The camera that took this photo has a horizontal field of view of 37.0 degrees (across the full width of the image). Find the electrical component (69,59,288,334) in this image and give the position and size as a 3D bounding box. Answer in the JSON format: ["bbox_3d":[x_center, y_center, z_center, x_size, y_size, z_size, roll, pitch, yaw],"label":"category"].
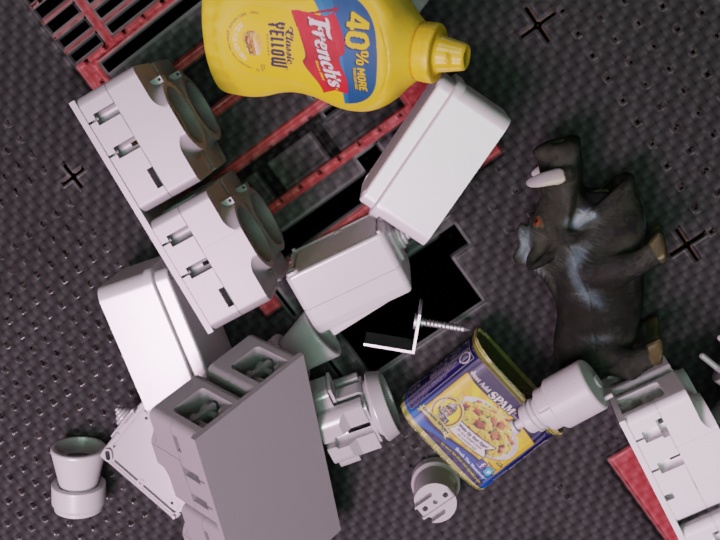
[{"bbox_3d":[-0.123,-0.060,0.793,0.060,0.105,0.186,-28,100,10],"label":"electrical component"}]

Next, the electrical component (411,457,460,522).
[{"bbox_3d":[0.061,0.178,0.870,0.040,0.046,0.040,1,104,4],"label":"electrical component"}]

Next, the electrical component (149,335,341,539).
[{"bbox_3d":[-0.085,0.154,0.815,0.060,0.105,0.186,22,135,37],"label":"electrical component"}]

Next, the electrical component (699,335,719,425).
[{"bbox_3d":[0.287,0.080,0.789,0.079,0.044,0.077,39,109,1],"label":"electrical component"}]

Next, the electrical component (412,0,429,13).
[{"bbox_3d":[0.015,-0.211,0.765,0.077,0.044,0.079,36,139,-5],"label":"electrical component"}]

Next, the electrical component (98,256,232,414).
[{"bbox_3d":[-0.147,0.047,0.837,0.057,0.078,0.113,-18,102,12],"label":"electrical component"}]

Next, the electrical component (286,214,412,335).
[{"bbox_3d":[0.000,0.000,0.820,0.096,0.061,0.061,-25,108,10],"label":"electrical component"}]

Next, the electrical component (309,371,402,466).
[{"bbox_3d":[-0.002,0.113,0.851,0.057,0.058,0.078,-20,121,6],"label":"electrical component"}]

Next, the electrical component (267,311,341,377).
[{"bbox_3d":[-0.049,0.065,0.851,0.055,0.045,0.045,-38,98,12],"label":"electrical component"}]

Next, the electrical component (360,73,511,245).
[{"bbox_3d":[0.053,-0.084,0.788,0.057,0.078,0.113,33,104,-7],"label":"electrical component"}]

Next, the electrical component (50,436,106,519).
[{"bbox_3d":[-0.233,0.172,0.892,0.045,0.045,0.055,4,105,3],"label":"electrical component"}]

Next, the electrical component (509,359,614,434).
[{"bbox_3d":[0.145,0.097,0.788,0.078,0.040,0.040,-33,100,23],"label":"electrical component"}]

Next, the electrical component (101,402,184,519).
[{"bbox_3d":[-0.158,0.141,0.874,0.096,0.061,0.061,40,104,2],"label":"electrical component"}]

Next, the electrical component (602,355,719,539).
[{"bbox_3d":[0.257,0.162,0.820,0.060,0.105,0.186,-27,101,10],"label":"electrical component"}]
